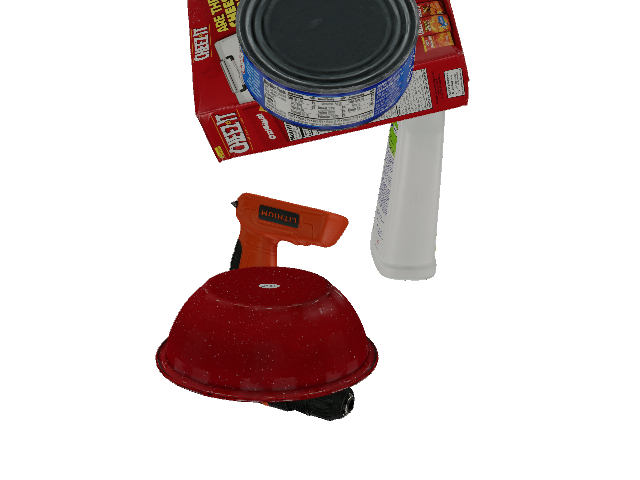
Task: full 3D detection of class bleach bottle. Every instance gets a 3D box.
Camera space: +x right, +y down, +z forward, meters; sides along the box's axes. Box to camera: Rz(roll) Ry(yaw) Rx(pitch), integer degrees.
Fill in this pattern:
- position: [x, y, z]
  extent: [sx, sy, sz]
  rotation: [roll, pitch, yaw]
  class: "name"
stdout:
- position: [0.100, -0.090, 1.146]
  extent: [0.068, 0.251, 0.102]
  rotation: [1, 26, -8]
  class: "bleach bottle"

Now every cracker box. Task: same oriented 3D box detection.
- position: [0.003, -0.164, 0.885]
  extent: [0.214, 0.164, 0.072]
  rotation: [-13, -37, 6]
  class: "cracker box"

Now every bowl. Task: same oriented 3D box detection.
- position: [-0.038, 0.058, 0.765]
  extent: [0.162, 0.055, 0.162]
  rotation: [1, 16, 0]
  class: "bowl"

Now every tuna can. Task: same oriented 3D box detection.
- position: [0.003, -0.094, 0.507]
  extent: [0.086, 0.086, 0.034]
  rotation: [0, -31, 0]
  class: "tuna can"

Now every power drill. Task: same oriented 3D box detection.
- position: [-0.035, 0.059, 0.986]
  extent: [0.185, 0.187, 0.057]
  rotation: [15, -1, 24]
  class: "power drill"
